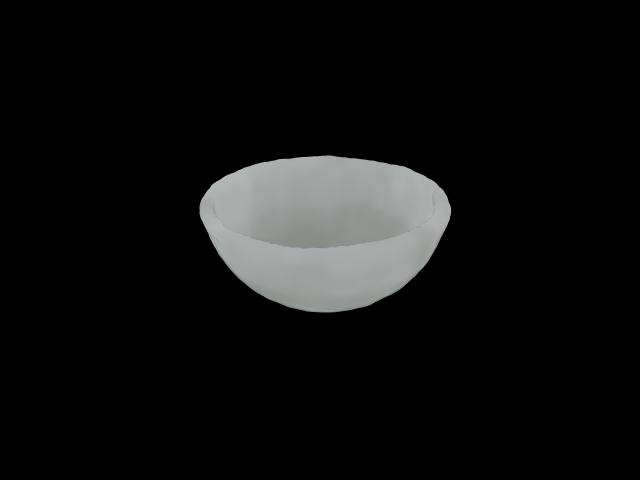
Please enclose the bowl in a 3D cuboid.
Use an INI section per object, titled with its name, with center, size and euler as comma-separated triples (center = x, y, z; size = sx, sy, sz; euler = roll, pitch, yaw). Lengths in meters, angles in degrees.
[bowl]
center = 0.004, 0.001, 0.400
size = 0.167, 0.075, 0.167
euler = 0, 28, 0
